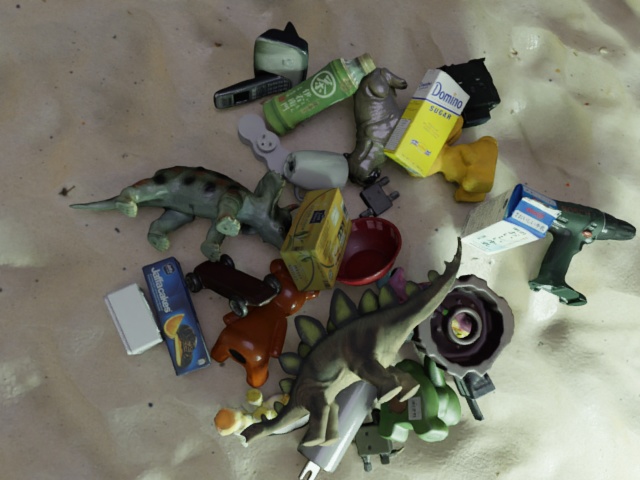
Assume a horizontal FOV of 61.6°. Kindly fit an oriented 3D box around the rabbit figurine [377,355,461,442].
[{"bbox_3d":[0.185,0.285,0.969,0.170,0.121,0.159,22,50,-43],"label":"rabbit figurine"}]

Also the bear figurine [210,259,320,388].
[{"bbox_3d":[-0.095,0.140,0.957,0.120,0.131,0.196,30,52,9],"label":"bear figurine"}]

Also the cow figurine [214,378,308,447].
[{"bbox_3d":[-0.096,0.309,0.936,0.167,0.098,0.068,-13,42,-9],"label":"cow figurine"}]

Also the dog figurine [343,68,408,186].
[{"bbox_3d":[0.088,-0.219,1.032,0.172,0.121,0.190,42,77,0],"label":"dog figurine"}]

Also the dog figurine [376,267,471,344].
[{"bbox_3d":[0.196,0.147,0.996,0.219,0.108,0.191,29,76,-6],"label":"dog figurine"}]

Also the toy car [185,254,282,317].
[{"bbox_3d":[-0.149,0.079,0.921,0.089,0.202,0.053,-29,123,-37],"label":"toy car"}]

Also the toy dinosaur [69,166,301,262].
[{"bbox_3d":[-0.218,-0.073,0.961,0.405,0.131,0.192,17,41,6],"label":"toy dinosaur"}]

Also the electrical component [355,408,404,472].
[{"bbox_3d":[0.105,0.360,0.977,0.078,0.045,0.102,-20,80,17],"label":"electrical component"}]

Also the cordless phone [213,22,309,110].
[{"bbox_3d":[-0.117,-0.313,1.001,0.184,0.146,0.089,-25,76,-15],"label":"cordless phone"}]

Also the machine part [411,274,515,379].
[{"bbox_3d":[0.242,0.146,0.929,0.179,0.056,0.179,1,85,-13],"label":"machine part"}]

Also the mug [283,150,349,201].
[{"bbox_3d":[-0.018,-0.121,1.008,0.107,0.109,0.081,8,39,-35],"label":"mug"}]

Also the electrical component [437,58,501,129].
[{"bbox_3d":[0.304,-0.300,1.114,0.115,0.058,0.134,-16,83,-10],"label":"electrical component"}]

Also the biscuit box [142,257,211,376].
[{"bbox_3d":[-0.252,0.133,0.947,0.063,0.059,0.202,-19,84,-12],"label":"biscuit box"}]

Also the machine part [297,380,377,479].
[{"bbox_3d":[0.034,0.316,0.953,0.079,0.079,0.243,34,78,-2],"label":"machine part"}]

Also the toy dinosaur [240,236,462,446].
[{"bbox_3d":[0.065,0.174,0.862,0.471,0.105,0.199,-33,62,1],"label":"toy dinosaur"}]

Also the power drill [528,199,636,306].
[{"bbox_3d":[0.517,0.025,1.081,0.232,0.086,0.207,21,82,-3],"label":"power drill"}]

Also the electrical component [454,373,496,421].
[{"bbox_3d":[0.288,0.272,1.004,0.048,0.075,0.119,-24,81,-11],"label":"electrical component"}]

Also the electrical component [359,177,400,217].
[{"bbox_3d":[0.109,-0.082,1.062,0.094,0.021,0.063,-35,87,-12],"label":"electrical component"}]

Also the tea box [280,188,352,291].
[{"bbox_3d":[-0.002,-0.003,0.945,0.068,0.098,0.170,-4,38,24],"label":"tea box"}]

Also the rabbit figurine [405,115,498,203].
[{"bbox_3d":[0.256,-0.162,1.056,0.173,0.122,0.162,7,87,12],"label":"rabbit figurine"}]
